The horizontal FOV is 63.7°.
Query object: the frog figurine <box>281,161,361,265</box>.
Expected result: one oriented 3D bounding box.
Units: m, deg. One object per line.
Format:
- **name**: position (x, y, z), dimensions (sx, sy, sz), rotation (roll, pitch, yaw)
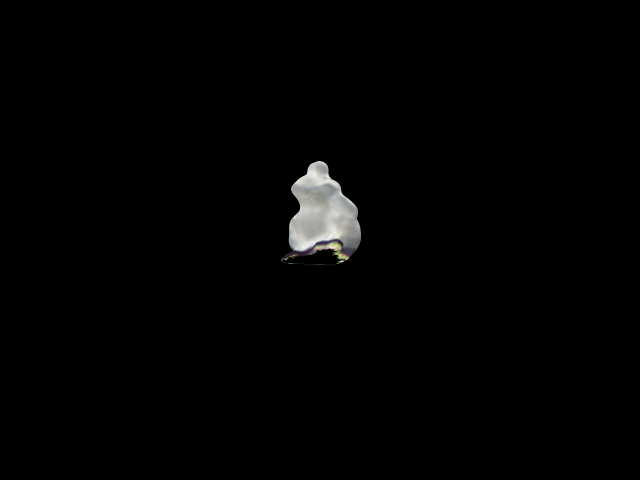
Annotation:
- **frog figurine**: position (0.003, -0.043, 0.850), dimensions (0.122, 0.162, 0.135), rotation (13, -26, -29)
